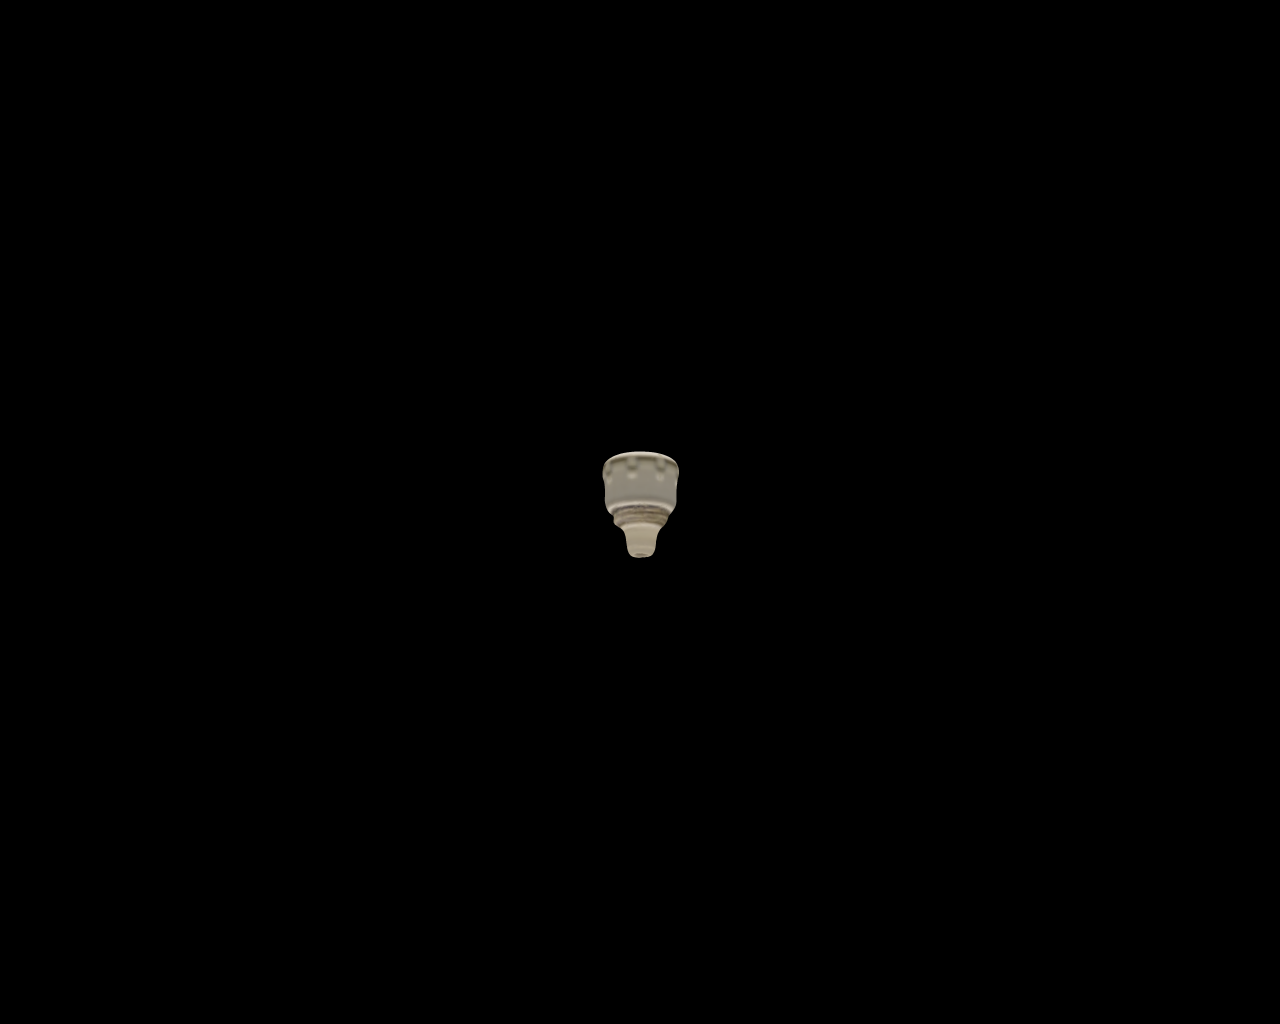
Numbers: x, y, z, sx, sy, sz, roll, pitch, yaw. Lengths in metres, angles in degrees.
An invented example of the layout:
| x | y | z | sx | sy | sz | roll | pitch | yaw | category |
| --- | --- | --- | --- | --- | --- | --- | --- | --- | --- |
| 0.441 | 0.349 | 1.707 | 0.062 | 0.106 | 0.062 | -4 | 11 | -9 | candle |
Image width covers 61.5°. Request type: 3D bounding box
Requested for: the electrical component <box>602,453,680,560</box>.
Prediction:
| x | y | z | sx | sy | sz | roll | pitch | yaw | category |
| --- | --- | --- | --- | --- | --- | --- | --- | --- | --- |
| 0.001 | -0.003 | 0.650 | 0.048 | 0.062 | 0.048 | 0 | -15 | 0 | electrical component |
